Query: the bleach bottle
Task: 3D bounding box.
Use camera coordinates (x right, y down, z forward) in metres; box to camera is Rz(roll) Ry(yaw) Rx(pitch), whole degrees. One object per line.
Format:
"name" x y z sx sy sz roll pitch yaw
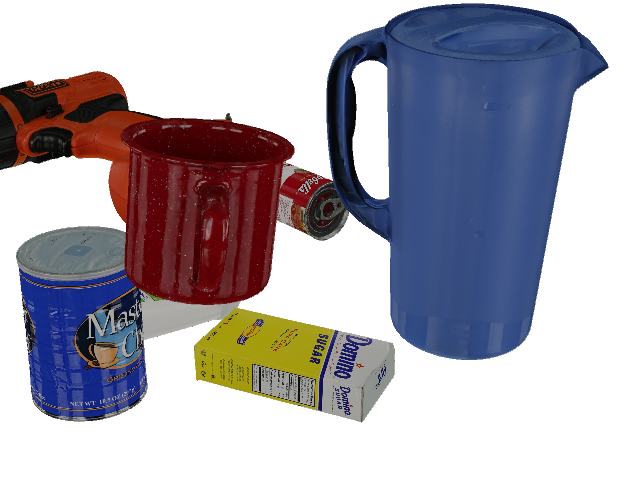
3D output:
"bleach bottle" -0.210 0.087 1.475 0.250 0.068 0.103 -10 26 -44

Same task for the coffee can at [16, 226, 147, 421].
"coffee can" -0.206 0.071 0.931 0.103 0.140 0.103 0 23 0

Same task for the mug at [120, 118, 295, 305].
"mug" -0.062 -0.012 0.572 0.093 0.081 0.117 2 20 -14

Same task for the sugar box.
"sugar box" -0.024 0.117 1.035 0.176 0.048 0.093 8 25 21

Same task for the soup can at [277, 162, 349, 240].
"soup can" -0.025 -0.047 1.216 0.068 0.068 0.102 0 18 -45

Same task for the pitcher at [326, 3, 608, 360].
"pitcher" 0.098 -0.041 0.768 0.144 0.243 0.149 -19 34 -33

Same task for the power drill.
"power drill" -0.164 -0.063 0.723 0.188 0.057 0.184 22 34 33
